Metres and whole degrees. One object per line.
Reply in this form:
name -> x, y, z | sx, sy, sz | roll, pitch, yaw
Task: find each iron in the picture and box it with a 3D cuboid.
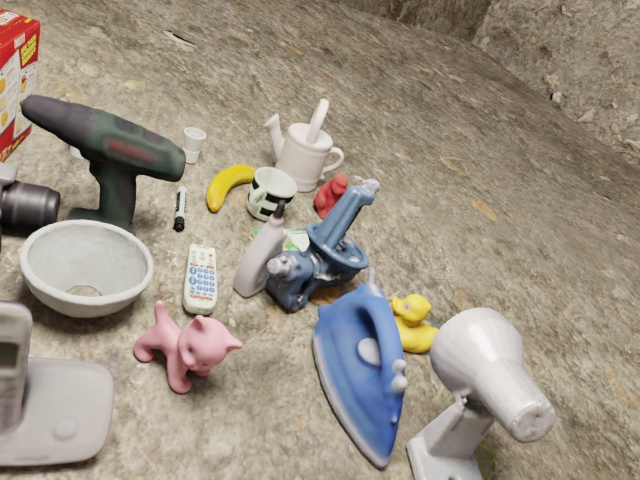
iron -> 0.077, 0.165, 0.799 | 0.119, 0.141, 0.257 | 8, 36, -22

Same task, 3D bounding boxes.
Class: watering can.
watering can -> -0.032, -0.208, 1.208 | 0.173, 0.194, 0.100 | 7, 36, -23

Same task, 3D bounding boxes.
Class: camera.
camera -> -0.447, -0.050, 0.812 | 0.137, 0.101, 0.143 | 9, 36, -21

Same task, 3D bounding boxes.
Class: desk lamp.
desk lamp -> 0.202, 0.223, 0.729 | 0.118, 0.213, 0.203 | 12, 35, -17

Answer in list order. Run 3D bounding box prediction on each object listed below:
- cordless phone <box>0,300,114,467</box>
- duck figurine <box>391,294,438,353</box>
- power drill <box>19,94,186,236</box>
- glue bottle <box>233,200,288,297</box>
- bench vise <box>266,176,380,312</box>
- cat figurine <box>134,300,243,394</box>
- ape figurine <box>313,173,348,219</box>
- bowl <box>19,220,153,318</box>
cordless phone -> -0.279, 0.140, 0.572 | 0.148, 0.185, 0.094 | 6, 37, -25
duck figurine -> 0.153, 0.131, 0.945 | 0.104, 0.086, 0.077 | 25, 33, 2
power drill -> -0.326, -0.097, 0.856 | 0.230, 0.208, 0.075 | 8, 36, -22
glue bottle -> -0.082, 0.009, 0.890 | 0.037, 0.173, 0.078 | 37, 35, 19
bench vise -> 0.018, 0.010, 0.909 | 0.121, 0.219, 0.208 | 32, 34, 13
cat figurine -> -0.166, 0.126, 0.725 | 0.127, 0.117, 0.067 | 34, 34, 15
ape figurine -> 0.029, -0.096, 1.182 | 0.078, 0.092, 0.076 | 12, 35, -18
bowl -> -0.316, 0.051, 0.776 | 0.168, 0.074, 0.167 | 16, 34, -11
